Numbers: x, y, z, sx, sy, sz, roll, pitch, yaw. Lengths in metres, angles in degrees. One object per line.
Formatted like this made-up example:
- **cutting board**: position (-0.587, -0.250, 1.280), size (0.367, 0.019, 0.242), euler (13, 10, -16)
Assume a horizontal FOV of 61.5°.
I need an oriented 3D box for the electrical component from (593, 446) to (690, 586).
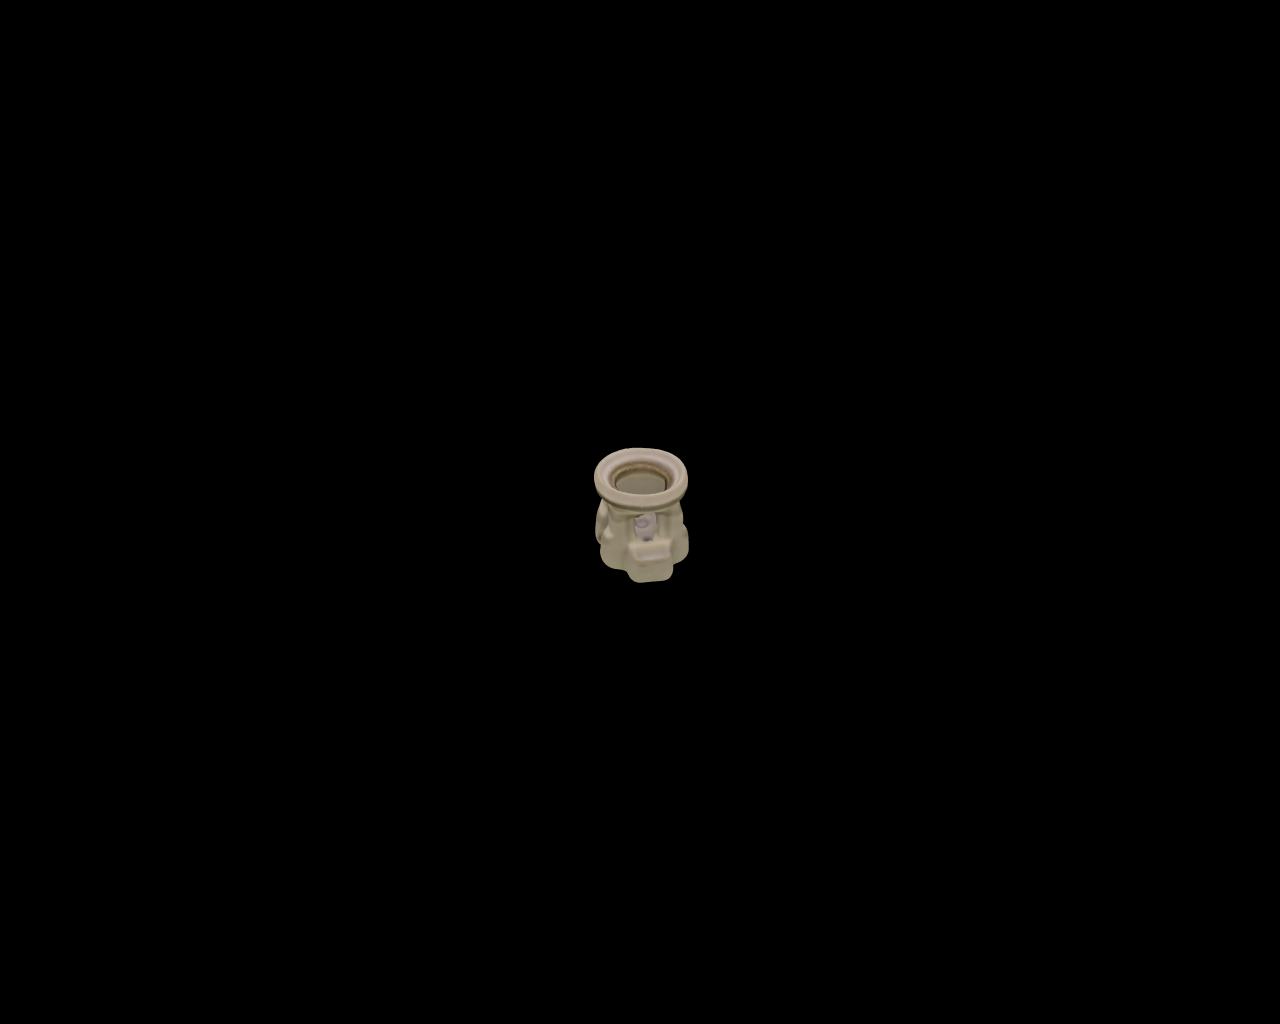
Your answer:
- **electrical component**: position (0.001, -0.003, 0.650), size (0.058, 0.056, 0.078), euler (-6, 37, -7)
